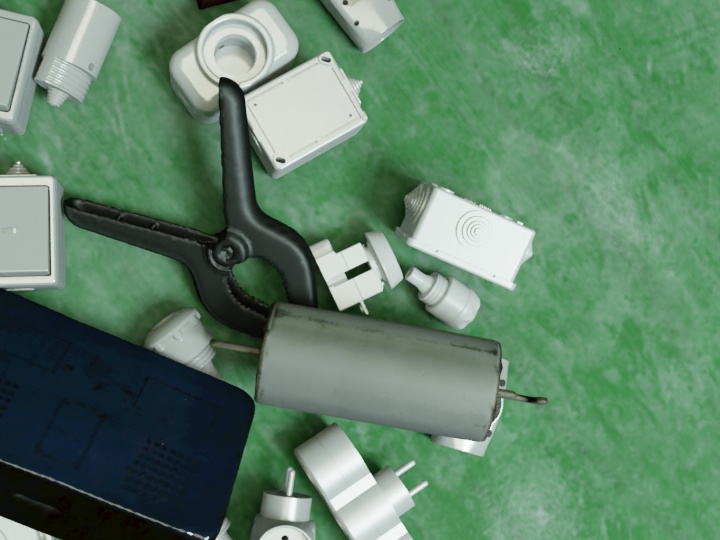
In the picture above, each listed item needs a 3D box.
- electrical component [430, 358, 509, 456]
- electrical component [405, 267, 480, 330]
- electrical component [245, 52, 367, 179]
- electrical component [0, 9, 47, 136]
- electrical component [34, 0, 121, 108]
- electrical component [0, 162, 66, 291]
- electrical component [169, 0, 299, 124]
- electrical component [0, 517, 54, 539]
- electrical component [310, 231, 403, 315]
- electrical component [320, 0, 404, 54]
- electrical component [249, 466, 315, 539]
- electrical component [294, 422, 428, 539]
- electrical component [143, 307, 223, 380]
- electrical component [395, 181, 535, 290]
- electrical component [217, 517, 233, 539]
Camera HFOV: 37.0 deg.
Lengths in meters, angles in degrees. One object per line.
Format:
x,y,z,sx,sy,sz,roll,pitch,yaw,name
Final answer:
0.069,0.097,0.838,0.079,0.044,0.077,17,84,-8,electrical component
0.062,0.019,0.843,0.061,0.035,0.035,35,81,-17,electrical component
-0.041,-0.120,0.827,0.096,0.061,0.061,-30,91,-10,electrical component
-0.275,-0.143,0.792,0.062,0.061,0.096,12,84,-8,electrical component
-0.216,-0.161,0.812,0.043,0.043,0.081,22,83,-7,electrical component
-0.251,-0.033,0.788,0.062,0.061,0.096,-2,86,-9,electrical component
-0.097,-0.160,0.822,0.095,0.059,0.053,-36,92,-10,electrical component
-0.271,0.199,0.769,0.108,0.060,0.108,1,86,-9,electrical component
0.000,0.000,0.834,0.055,0.048,0.066,-25,90,-2,electrical component
0.009,-0.226,0.851,0.079,0.043,0.077,-39,92,-8,electrical component
-0.056,0.186,0.795,0.044,0.077,0.079,8,85,-8,electrical component
0.017,0.174,0.818,0.074,0.052,0.138,-33,95,-11,electrical component
-0.129,0.062,0.810,0.048,0.048,0.062,-38,102,-10,electrical component
0.080,-0.029,0.822,0.100,0.099,0.048,23,96,-7,electrical component
-0.117,0.192,0.803,0.043,0.043,0.062,-44,95,-9,electrical component
